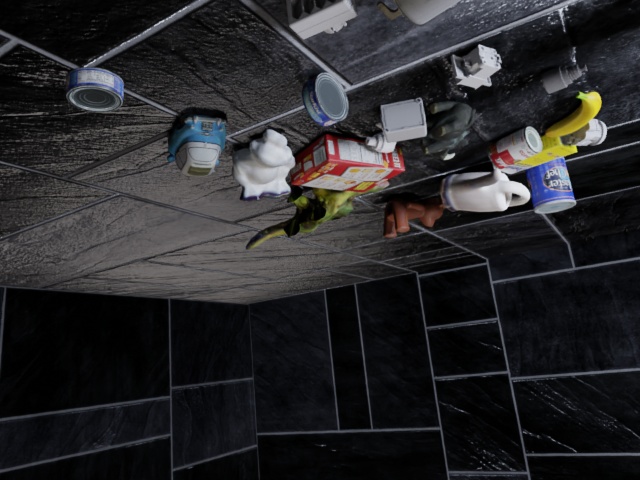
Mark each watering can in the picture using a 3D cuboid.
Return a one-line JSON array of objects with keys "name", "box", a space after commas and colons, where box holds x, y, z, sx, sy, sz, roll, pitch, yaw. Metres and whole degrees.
[{"name": "watering can", "box": [0.418, -0.135, 1.349, 0.224, 0.105, 0.346, 2, 172, 33]}]

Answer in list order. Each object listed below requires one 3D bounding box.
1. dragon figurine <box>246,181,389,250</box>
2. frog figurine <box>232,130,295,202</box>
[{"name": "dragon figurine", "box": [0.004, -0.071, 1.419, 0.405, 0.124, 0.242, -30, 160, 28]}, {"name": "frog figurine", "box": [-0.122, -0.175, 1.112, 0.137, 0.126, 0.155, 3, 128, -2]}]
